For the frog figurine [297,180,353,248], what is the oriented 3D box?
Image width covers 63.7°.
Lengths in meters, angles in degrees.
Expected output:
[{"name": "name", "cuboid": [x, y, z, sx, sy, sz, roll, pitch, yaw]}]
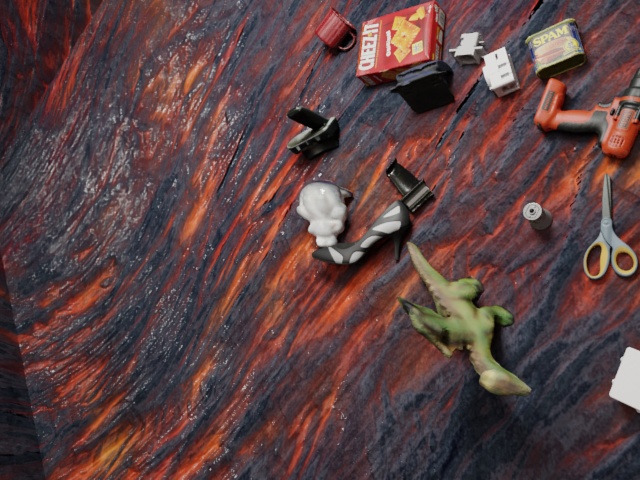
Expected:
[{"name": "frog figurine", "cuboid": [0.004, -0.065, 1.296, 0.137, 0.120, 0.162, 9, 69, 19]}]

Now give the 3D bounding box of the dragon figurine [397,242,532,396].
[{"name": "dragon figurine", "cuboid": [0.239, 0.133, 0.981, 0.121, 0.242, 0.417, -54, 54, 18]}]
